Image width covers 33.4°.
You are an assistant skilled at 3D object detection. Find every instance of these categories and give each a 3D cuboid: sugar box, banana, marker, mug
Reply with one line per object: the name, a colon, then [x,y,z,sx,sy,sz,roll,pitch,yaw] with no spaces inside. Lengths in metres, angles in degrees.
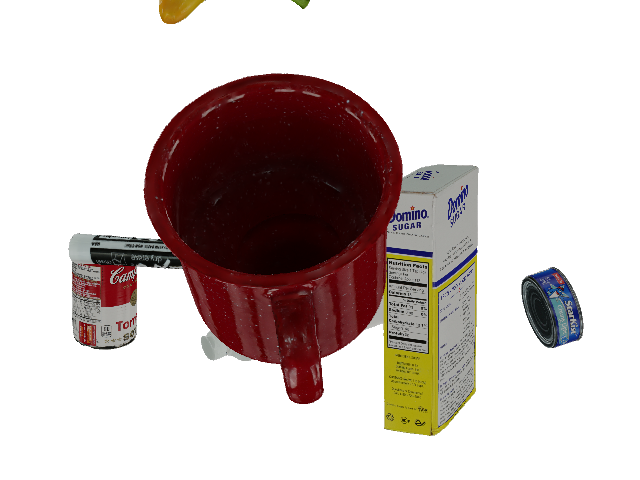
sugar box: [0.078,0.040,0.758,0.048,0.176,0.093,4,16,26]
banana: [-0.089,-0.244,1.009,0.197,0.070,0.037,-22,-28,-46]
marker: [-0.096,0.008,0.654,0.121,0.020,0.020,3,1,17]
mug: [-0.013,0.007,0.409,0.093,0.117,0.081,-11,-31,-3]

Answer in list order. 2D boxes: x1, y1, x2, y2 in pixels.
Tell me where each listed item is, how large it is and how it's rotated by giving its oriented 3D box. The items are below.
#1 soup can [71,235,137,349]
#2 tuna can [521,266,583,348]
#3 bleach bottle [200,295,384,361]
soup can: [-0.226,0.054,1.116,0.068,0.102,0.068,4,22,-2]
tuna can: [0.255,0.075,1.180,0.033,0.086,0.086,-18,3,-9]
bleach bottle: [-0.014,0.082,1.205,0.250,0.068,0.103,-20,36,-28]
